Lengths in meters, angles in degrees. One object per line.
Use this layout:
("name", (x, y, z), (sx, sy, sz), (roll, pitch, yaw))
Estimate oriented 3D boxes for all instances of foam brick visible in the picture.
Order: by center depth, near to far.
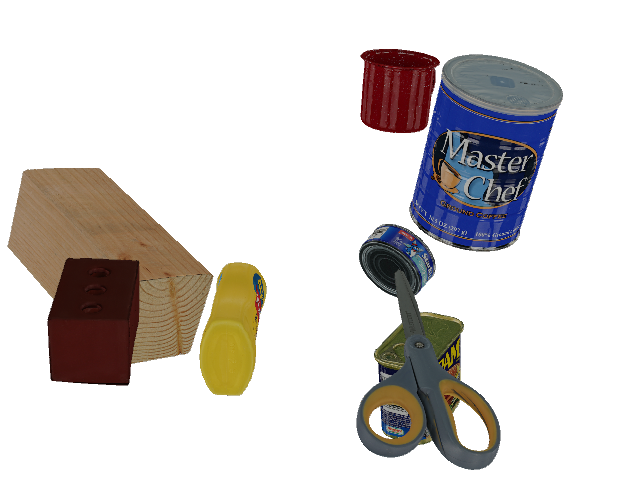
("foam brick", (-0.151, 0.054, 0.719), (0.053, 0.051, 0.078), (3, 29, -6))

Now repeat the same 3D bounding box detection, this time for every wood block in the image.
("wood block", (-0.203, 0.018, 1.009), (0.090, 0.091, 0.206), (-5, 34, -44))

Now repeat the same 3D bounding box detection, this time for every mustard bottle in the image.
("mustard bottle", (-0.093, 0.079, 1.174), (0.058, 0.096, 0.191), (2, 28, 1))

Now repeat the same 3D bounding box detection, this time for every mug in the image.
("mug", (0.098, -0.180, 1.273), (0.093, 0.081, 0.117), (21, 28, 34))

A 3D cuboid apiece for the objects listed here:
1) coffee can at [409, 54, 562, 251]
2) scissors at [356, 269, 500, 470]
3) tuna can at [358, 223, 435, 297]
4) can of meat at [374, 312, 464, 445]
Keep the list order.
("coffee can", (0.141, -0.076, 0.928), (0.102, 0.140, 0.103), (7, 33, -5))
("scissors", (0.050, 0.080, 0.706), (0.096, 0.016, 0.202), (-6, 34, -19))
("tuna can", (0.087, 0.025, 1.227), (0.086, 0.086, 0.033), (0, 37, 46))
("can of meat", (0.093, 0.127, 0.988), (0.058, 0.084, 0.101), (10, 27, 28))
